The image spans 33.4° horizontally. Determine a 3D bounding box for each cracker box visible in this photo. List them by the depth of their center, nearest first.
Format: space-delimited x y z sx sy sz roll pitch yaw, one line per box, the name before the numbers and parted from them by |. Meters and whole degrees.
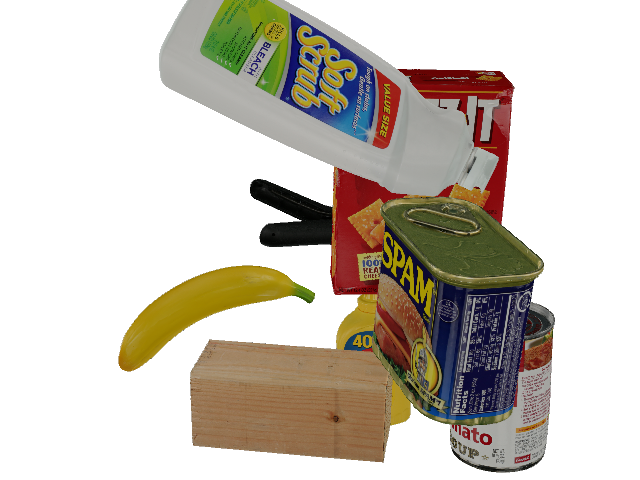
cracker box | 0.094 -0.054 1.036 0.164 0.214 0.072 0 21 -4

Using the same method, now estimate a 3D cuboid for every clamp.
clamp | 0.018 -0.012 1.209 0.210 0.036 0.164 14 21 -6

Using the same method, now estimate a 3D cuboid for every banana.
banana | -0.107 0.065 0.959 0.198 0.069 0.037 -20 27 13

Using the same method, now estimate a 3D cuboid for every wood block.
wood block | -0.029 0.172 1.151 0.206 0.091 0.090 4 21 8

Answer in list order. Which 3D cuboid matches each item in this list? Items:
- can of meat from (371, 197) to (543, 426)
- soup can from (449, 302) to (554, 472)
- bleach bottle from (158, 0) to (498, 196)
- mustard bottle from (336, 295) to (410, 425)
can of meat | 0.065 0.034 0.547 0.057 0.084 0.102 -3 24 -17
soup can | 0.123 0.098 0.732 0.068 0.102 0.068 -1 20 0
bleach bottle | 0.013 -0.107 0.782 0.251 0.102 0.068 25 -19 5
mustard bottle | 0.069 0.145 1.381 0.096 0.192 0.058 -2 18 -3
